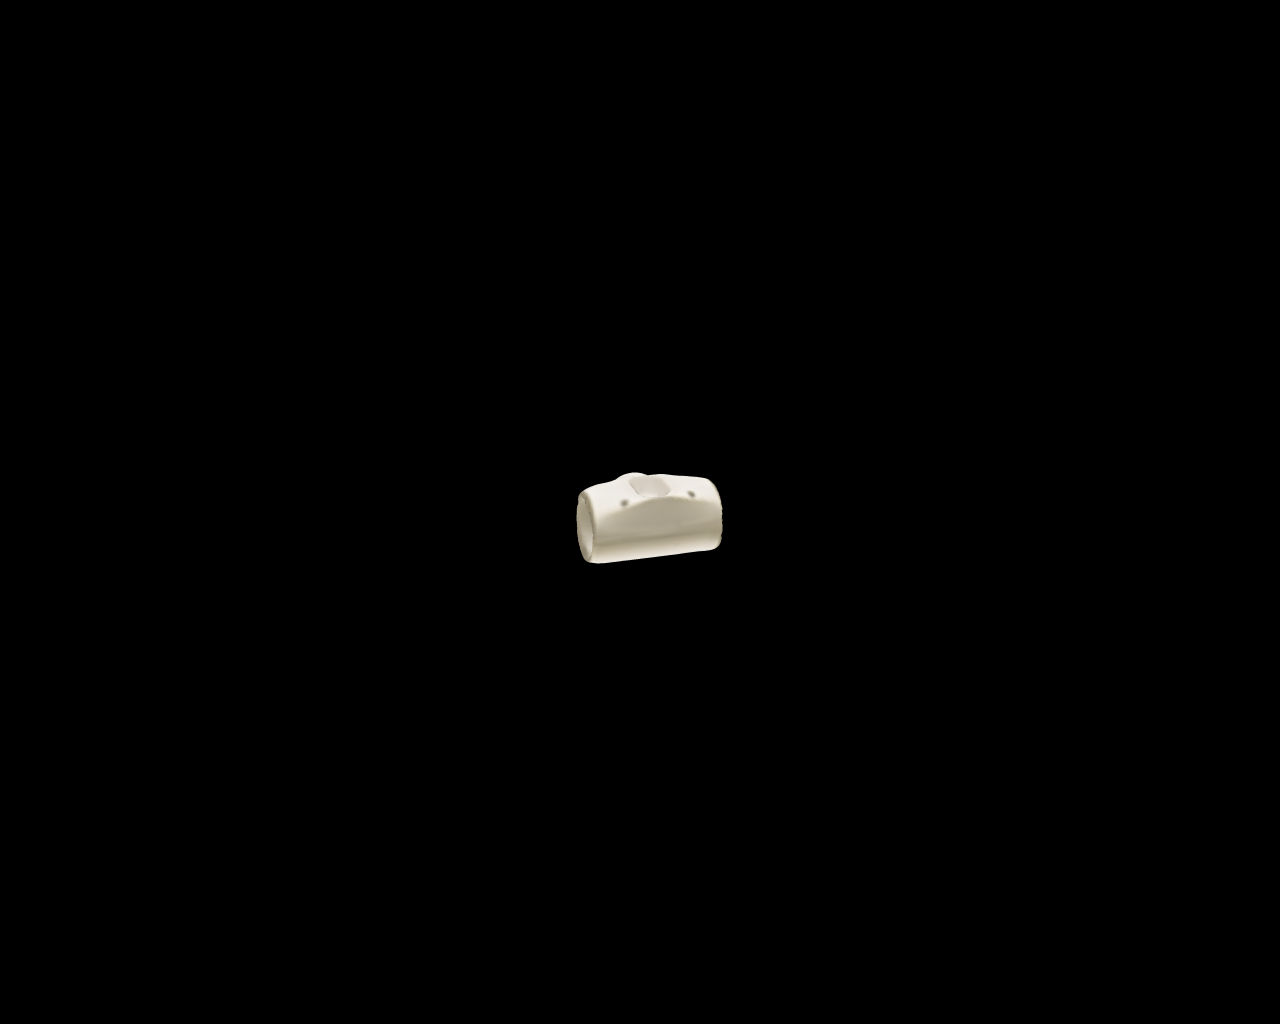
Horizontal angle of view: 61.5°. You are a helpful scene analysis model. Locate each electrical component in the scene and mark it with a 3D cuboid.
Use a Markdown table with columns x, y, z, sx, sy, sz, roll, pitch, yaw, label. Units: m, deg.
| x | y | z | sx | sy | sz | roll | pitch | yaw | label |
| --- | --- | --- | --- | --- | --- | --- | --- | --- | --- |
| 0.001 | -0.003 | 0.650 | 0.077 | 0.043 | 0.079 | -6 | 24 | -14 | electrical component |
